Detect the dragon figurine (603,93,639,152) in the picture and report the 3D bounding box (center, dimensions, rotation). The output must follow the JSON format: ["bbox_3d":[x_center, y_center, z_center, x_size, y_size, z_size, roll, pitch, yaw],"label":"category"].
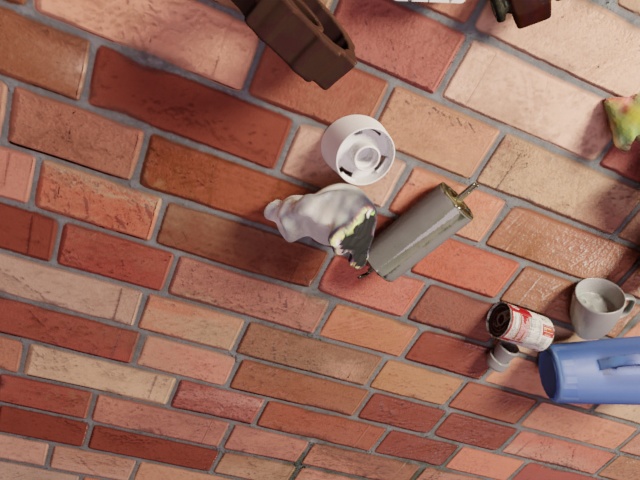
[{"bbox_3d":[0.600,-0.115,0.743,0.409,0.238,0.125,30,32,-6],"label":"dragon figurine"}]

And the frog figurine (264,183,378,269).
[{"bbox_3d":[0.002,-0.039,0.781,0.161,0.122,0.137,31,13,33],"label":"frog figurine"}]
